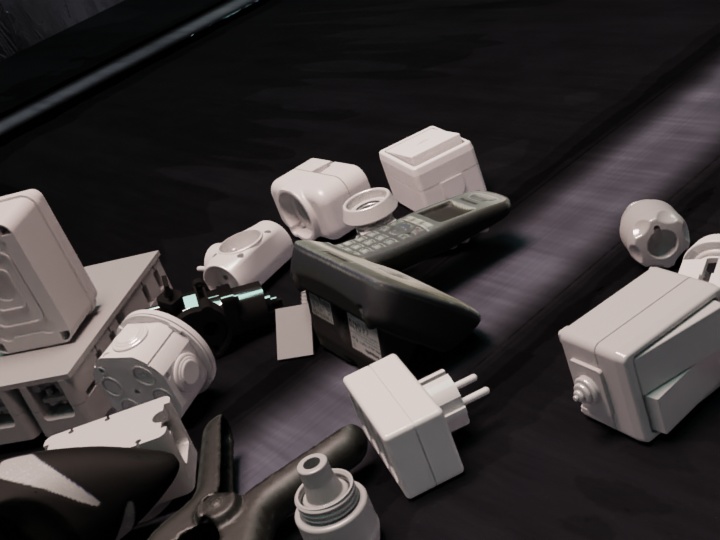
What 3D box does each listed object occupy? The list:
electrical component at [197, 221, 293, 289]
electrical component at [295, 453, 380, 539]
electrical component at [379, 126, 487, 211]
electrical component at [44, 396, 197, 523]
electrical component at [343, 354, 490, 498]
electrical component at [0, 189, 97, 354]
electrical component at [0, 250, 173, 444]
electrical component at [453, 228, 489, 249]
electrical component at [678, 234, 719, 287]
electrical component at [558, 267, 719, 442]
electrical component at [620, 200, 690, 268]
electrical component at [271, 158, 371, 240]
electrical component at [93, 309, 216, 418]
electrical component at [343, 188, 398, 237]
[{"bbox_3d":[-0.112,-0.007,0.959,0.079,0.044,0.077,0,32,38],"label":"electrical component"},{"bbox_3d":[-0.016,0.130,0.593,0.043,0.062,0.043,-17,25,8],"label":"electrical component"},{"bbox_3d":[0.062,-0.094,0.979,0.062,0.061,0.096,-27,26,-13],"label":"electrical component"},{"bbox_3d":[-0.157,0.131,0.707,0.089,0.055,0.050,-20,25,3],"label":"electrical component"},{"bbox_3d":[0.042,0.085,0.656,0.076,0.047,0.083,-25,25,-9],"label":"electrical component"},{"bbox_3d":[-0.265,0.001,0.836,0.078,0.113,0.057,-11,30,20],"label":"electrical component"},{"bbox_3d":[-0.234,0.064,0.892,0.105,0.060,0.186,-11,27,19],"label":"electrical component"},{"bbox_3d":[0.075,-0.034,0.882,0.061,0.035,0.035,-5,30,27],"label":"electrical component"},{"bbox_3d":[0.222,0.010,0.670,0.066,0.048,0.055,-2,39,35],"label":"electrical component"},{"bbox_3d":[0.164,0.051,0.613,0.096,0.061,0.061,-32,27,-21],"label":"electrical component"},{"bbox_3d":[0.206,-0.030,0.764,0.043,0.043,0.062,-19,24,5],"label":"electrical component"},{"bbox_3d":[-0.038,-0.065,1.006,0.059,0.053,0.095,-34,28,-26],"label":"electrical component"},{"bbox_3d":[-0.151,0.073,0.792,0.080,0.080,0.051,-5,35,31],"label":"electrical component"},{"bbox_3d":[0.014,-0.036,0.907,0.048,0.055,0.066,-22,25,-3],"label":"electrical component"}]
